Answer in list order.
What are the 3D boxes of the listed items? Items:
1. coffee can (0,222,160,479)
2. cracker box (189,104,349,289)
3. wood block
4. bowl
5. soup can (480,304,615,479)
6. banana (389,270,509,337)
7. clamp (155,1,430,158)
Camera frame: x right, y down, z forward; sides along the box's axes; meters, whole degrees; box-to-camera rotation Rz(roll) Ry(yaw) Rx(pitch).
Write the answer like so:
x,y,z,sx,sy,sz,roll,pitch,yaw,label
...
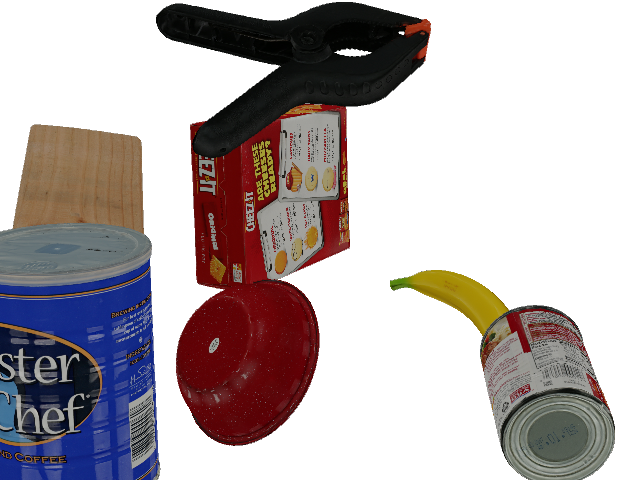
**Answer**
x,y,z,sx,sy,sz,roll,pitch,yaw,label
-0.144,0.070,0.602,0.103,0.140,0.103,0,15,0,coffee can
-0.048,-0.052,1.112,0.072,0.164,0.213,6,14,29,cracker box
-0.181,0.001,0.795,0.090,0.091,0.206,6,29,-14,wood block
-0.080,0.102,0.974,0.162,0.162,0.055,0,-22,41,bowl
0.138,0.093,0.658,0.068,0.068,0.102,0,25,1,soup can
0.158,0.077,1.120,0.069,0.037,0.198,-38,40,-14,banana
-0.012,-0.103,0.655,0.171,0.120,0.039,-5,-29,-5,clamp
